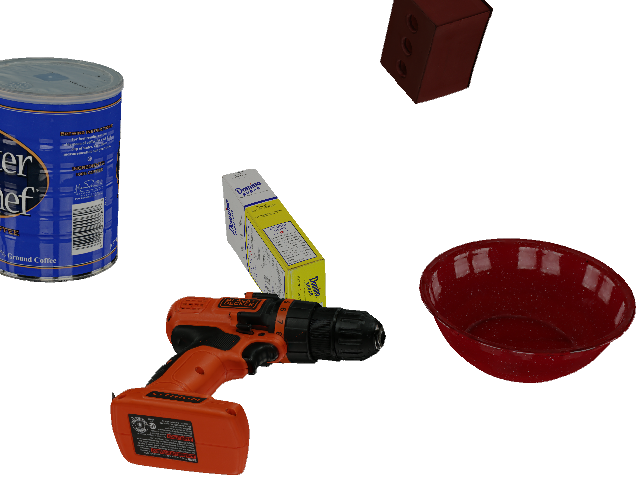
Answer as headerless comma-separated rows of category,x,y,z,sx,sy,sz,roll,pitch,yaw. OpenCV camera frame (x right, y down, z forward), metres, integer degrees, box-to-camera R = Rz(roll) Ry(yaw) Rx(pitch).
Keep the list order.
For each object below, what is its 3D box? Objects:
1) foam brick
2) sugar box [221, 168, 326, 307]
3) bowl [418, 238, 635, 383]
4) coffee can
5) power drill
foam brick,0.083,-0.149,0.784,0.051,0.053,0.078,-22,-33,-24
sugar box,-0.049,0.009,1.099,0.048,0.093,0.176,-15,41,-17
bowl,0.155,0.060,0.818,0.162,0.055,0.162,1,30,-1
coffee can,-0.198,-0.054,0.784,0.103,0.140,0.103,5,23,-2
power drill,-0.058,0.101,0.809,0.185,0.057,0.187,1,23,20
